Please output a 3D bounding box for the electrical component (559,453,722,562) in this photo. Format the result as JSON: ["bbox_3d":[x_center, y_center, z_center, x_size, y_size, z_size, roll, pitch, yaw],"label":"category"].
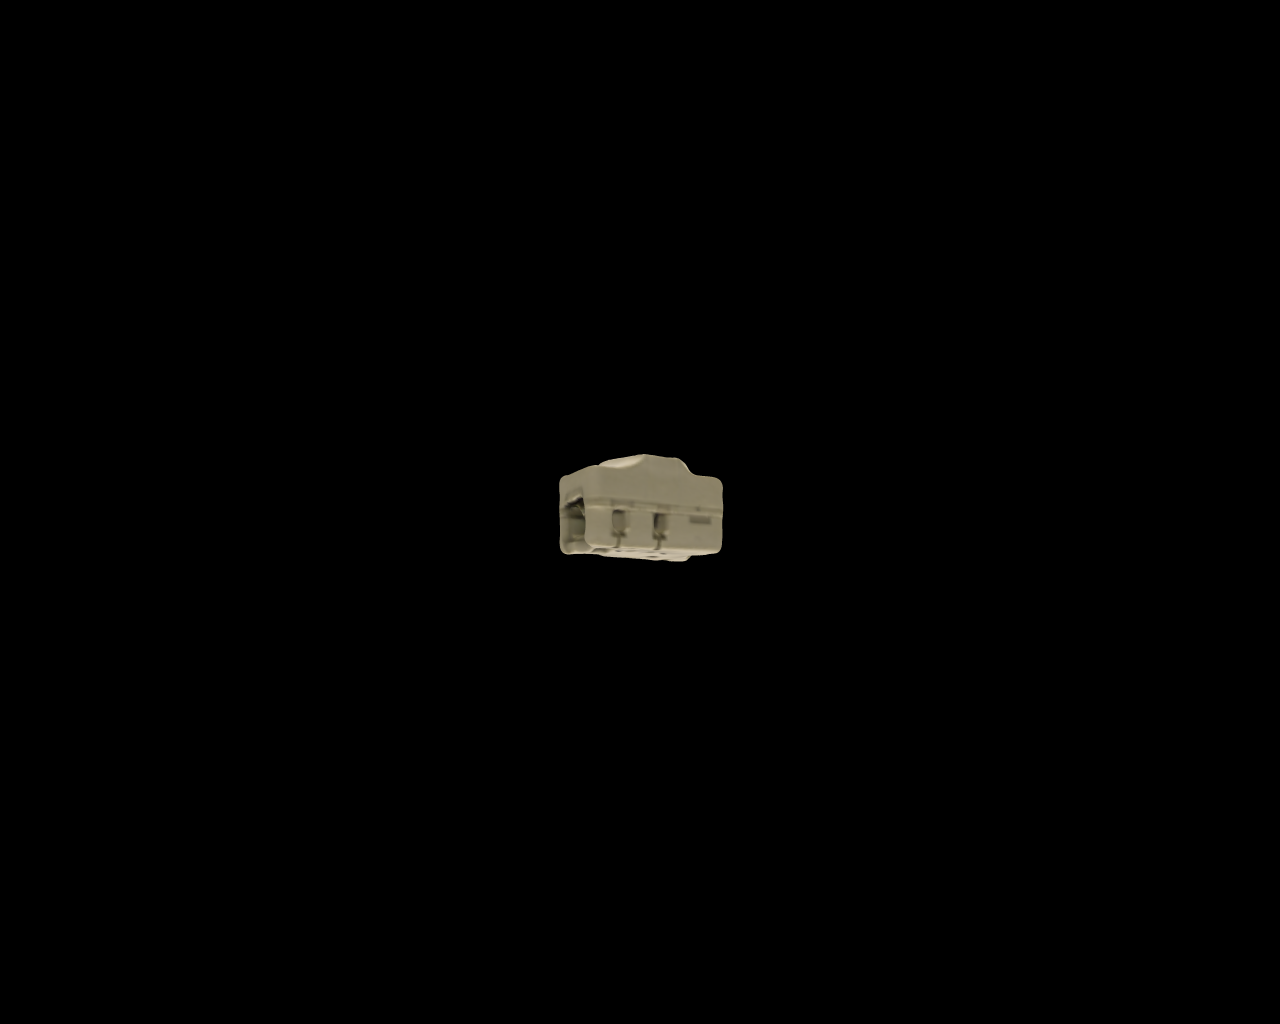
[{"bbox_3d":[0.001,-0.003,0.650,0.089,0.055,0.050,5,-11,-28],"label":"electrical component"}]
